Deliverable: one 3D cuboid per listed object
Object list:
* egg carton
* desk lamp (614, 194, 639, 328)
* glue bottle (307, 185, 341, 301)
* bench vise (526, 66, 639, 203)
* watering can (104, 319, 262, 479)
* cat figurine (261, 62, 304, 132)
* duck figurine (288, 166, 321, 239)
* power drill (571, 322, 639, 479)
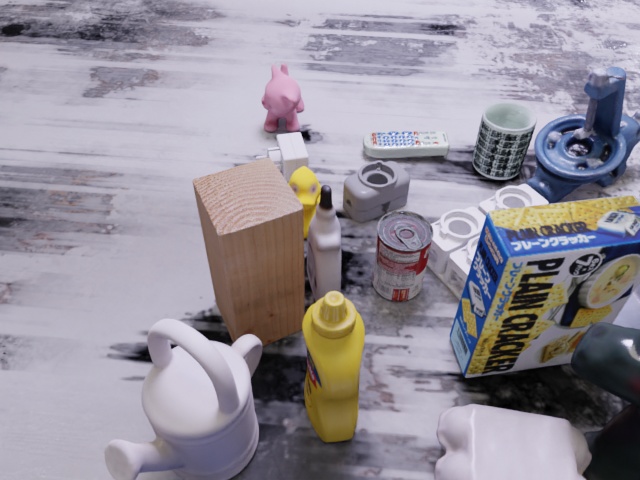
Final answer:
[{"bbox_3d":[0.187,0.221,0.557,0.150,0.069,0.107,7,47,6],"label":"egg carton"},{"bbox_3d":[0.410,0.015,0.657,0.203,0.214,0.117,-9,47,-10],"label":"desk lamp"},{"bbox_3d":[0.006,0.002,0.689,0.037,0.173,0.078,-8,47,-8],"label":"glue bottle"},{"bbox_3d":[0.394,-0.167,0.826,0.121,0.220,0.208,32,54,26],"label":"bench vise"},{"bbox_3d":[-0.116,0.150,0.532,0.100,0.194,0.173,11,47,10],"label":"watering can"},{"bbox_3d":[-0.063,-0.247,0.963,0.067,0.118,0.127,2,46,1],"label":"cat figurine"},{"bbox_3d":[-0.022,-0.066,0.814,0.077,0.086,0.104,-1,46,-1],"label":"duck figurine"},{"bbox_3d":[0.327,0.175,0.508,0.229,0.208,0.076,30,53,25],"label":"power drill"}]
